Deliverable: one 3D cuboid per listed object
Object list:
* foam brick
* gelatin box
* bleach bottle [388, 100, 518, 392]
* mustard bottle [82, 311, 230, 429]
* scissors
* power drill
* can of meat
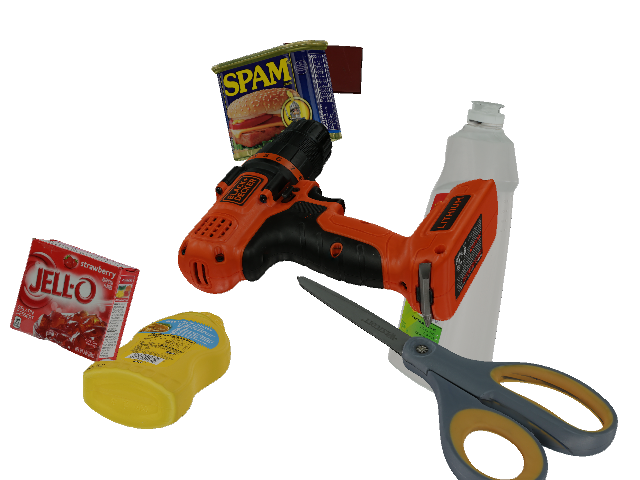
[{"bbox_3d":[0.002,-0.187,1.165,0.078,0.051,0.053,0,11,-16],"label":"foam brick"},{"bbox_3d":[-0.188,0.044,0.813,0.089,0.073,0.030,17,4,25],"label":"gelatin box"},{"bbox_3d":[0.122,0.003,0.936,0.068,0.251,0.103,1,14,-27],"label":"bleach bottle"},{"bbox_3d":[-0.141,0.113,1.027,0.096,0.058,0.191,9,20,18],"label":"mustard bottle"},{"bbox_3d":[0.051,0.075,0.557,0.202,0.016,0.096,18,42,25],"label":"scissors"},{"bbox_3d":[0.021,-0.018,0.726,0.188,0.057,0.184,10,41,24],"label":"power drill"},{"bbox_3d":[-0.036,-0.118,0.914,0.102,0.084,0.057,-10,3,31],"label":"can of meat"}]
